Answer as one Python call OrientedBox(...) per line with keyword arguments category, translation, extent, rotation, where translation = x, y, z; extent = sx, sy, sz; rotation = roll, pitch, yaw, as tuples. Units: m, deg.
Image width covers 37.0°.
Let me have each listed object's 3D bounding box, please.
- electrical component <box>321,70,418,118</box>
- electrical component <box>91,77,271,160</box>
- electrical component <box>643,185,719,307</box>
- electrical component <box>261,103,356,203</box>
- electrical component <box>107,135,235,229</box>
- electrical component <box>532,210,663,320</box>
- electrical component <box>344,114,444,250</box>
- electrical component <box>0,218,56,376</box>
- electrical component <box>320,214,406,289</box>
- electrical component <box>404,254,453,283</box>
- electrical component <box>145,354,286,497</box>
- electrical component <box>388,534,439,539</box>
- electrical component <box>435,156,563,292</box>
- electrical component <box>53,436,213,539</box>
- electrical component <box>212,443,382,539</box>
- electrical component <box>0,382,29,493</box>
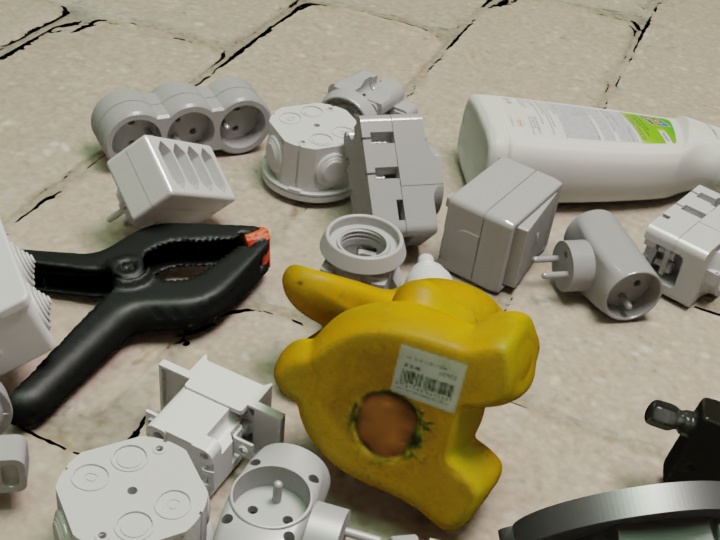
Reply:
OrientedBox(category="electrical component", translation=(0.000, -0.128, 0.894), extent=(0.078, 0.058, 0.057), rotation=(24, 37, 21))
OrientedBox(category="electrical component", translation=(-0.149, -0.128, 0.869), extent=(0.138, 0.052, 0.073), rotation=(-12, 41, -24))
OrientedBox(category="electrical component", translation=(0.252, -0.017, 0.795), extent=(0.056, 0.050, 0.089), rotation=(31, 42, 28))
OrientedBox(category="electrical component", translation=(-0.036, -0.092, 0.843), extent=(0.080, 0.051, 0.080), rotation=(5, 36, -4))
OrientedBox(category="electrical component", translation=(-0.146, -0.053, 0.762), extent=(0.047, 0.076, 0.083), rotation=(63, 22, 11))
OrientedBox(category="electrical component", translation=(0.163, -0.003, 0.766), extent=(0.079, 0.044, 0.077), rotation=(-3, 38, -14))
OrientedBox(category="electrical component", translation=(0.026, -0.064, 0.784), extent=(0.056, 0.050, 0.089), rotation=(-4, 79, -16))
OrientedBox(category="electrical component", translation=(-0.231, 0.024, 0.618), extent=(0.100, 0.048, 0.099), rotation=(-27, 47, -10))
OrientedBox(category="electrical component", translation=(0.000, 0.000, 0.722), extent=(0.058, 0.057, 0.078), rotation=(14, 37, 9))
OrientedBox(category="electrical component", translation=(0.047, 0.010, 0.736), extent=(0.035, 0.035, 0.061), rotation=(5, 34, -4))
OrientedBox(category="electrical component", translation=(-0.085, 0.089, 0.602), extent=(0.081, 0.042, 0.063), rotation=(21, 42, 18))
OrientedBox(category="electrical component", translation=(0.037, 0.158, 0.528), extent=(0.055, 0.048, 0.066), rotation=(14, 36, -3))
OrientedBox(category="electrical component", translation=(0.108, -0.035, 0.785), extent=(0.061, 0.061, 0.096), rotation=(27, 41, 24))
OrientedBox(category="electrical component", translation=(-0.113, 0.127, 0.537), extent=(0.080, 0.051, 0.080), rotation=(5, 37, -4))
OrientedBox(category="electrical component", translation=(-0.029, 0.134, 0.548), extent=(0.079, 0.044, 0.077), rotation=(14, 37, 9))
OrientedBox(category="electrical component", translation=(-0.215, 0.088, 0.566), extent=(0.078, 0.058, 0.057), rotation=(-1, 40, -11))
